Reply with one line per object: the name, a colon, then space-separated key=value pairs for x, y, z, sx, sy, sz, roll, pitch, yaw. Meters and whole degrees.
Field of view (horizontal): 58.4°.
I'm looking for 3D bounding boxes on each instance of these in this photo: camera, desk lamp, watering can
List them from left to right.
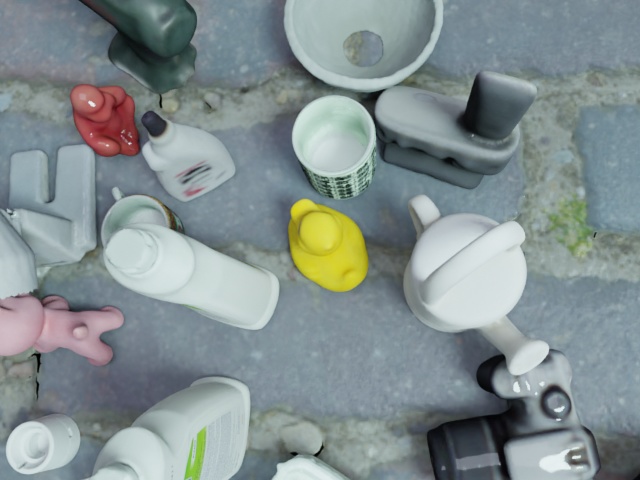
desk lamp: x=-0.313 y=-0.023 z=0.547 sx=0.118 sy=0.213 sz=0.203 roll=-7 pitch=78 yaw=4
watering can: x=0.134 y=0.033 z=0.505 sx=0.172 sy=0.194 sz=0.101 roll=36 pitch=84 yaw=11
camera: x=0.167 y=0.178 z=0.522 sx=0.136 sy=0.101 sz=0.143 roll=-10 pitch=78 yaw=3

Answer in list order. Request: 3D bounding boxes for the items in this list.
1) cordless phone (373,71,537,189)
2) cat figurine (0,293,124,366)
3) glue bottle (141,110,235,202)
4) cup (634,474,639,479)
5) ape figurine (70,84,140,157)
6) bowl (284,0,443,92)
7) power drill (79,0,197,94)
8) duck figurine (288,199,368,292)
cordless phone: x=0.124 y=-0.126 z=0.541 sx=0.147 sy=0.185 sz=0.094 roll=15 pitch=81 yaw=8
cat figurine: x=-0.282 y=0.086 z=0.572 sx=0.127 sy=0.118 sz=0.067 roll=8 pitch=80 yaw=7
glue bottle: x=-0.138 y=-0.087 z=0.564 sx=0.078 sy=0.173 sz=0.037 roll=-33 pitch=78 yaw=-1
cup: x=0.324 y=0.244 z=0.497 sx=0.117 sy=0.095 sz=0.092 roll=42 pitch=86 yaw=11
ape figurine: x=-0.239 y=-0.138 z=0.625 sx=0.076 sy=0.092 sz=0.078 roll=28 pitch=83 yaw=10
bowl: x=0.047 y=-0.229 z=0.625 sx=0.167 sy=0.075 sz=0.167 roll=-1 pitch=79 yaw=5
power drill: x=-0.212 y=-0.243 z=0.583 sx=0.229 sy=0.208 sz=0.076 roll=35 pitch=84 yaw=11
duck figurine: x=0.005 y=0.002 z=0.578 sx=0.077 sy=0.086 sz=0.104 roll=-35 pitch=78 yaw=-2
